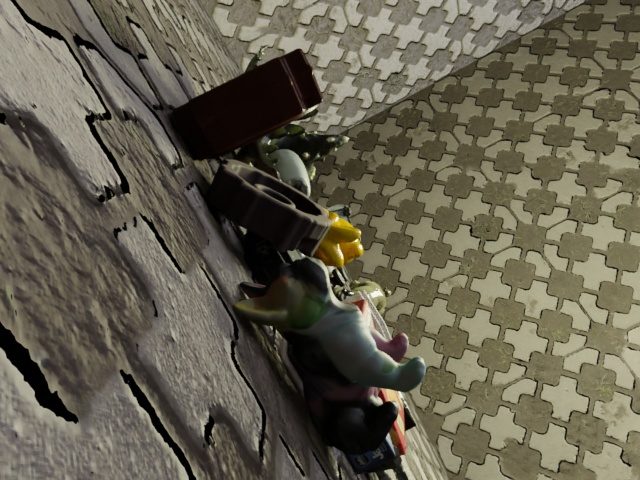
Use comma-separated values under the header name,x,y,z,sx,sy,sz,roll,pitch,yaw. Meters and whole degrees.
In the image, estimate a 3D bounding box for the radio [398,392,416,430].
name,x,y,z,sx,sy,sz,roll,pitch,yaw
radio,0.134,0.326,1.226,0.131,0.073,0.230,59,6,-45

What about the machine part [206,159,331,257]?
name,x,y,z,sx,sy,sz,roll,pitch,yaw
machine part,-0.069,-0.046,0.725,0.179,0.056,0.179,29,13,-7

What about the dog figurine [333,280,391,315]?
name,x,y,z,sx,sy,sz,roll,pitch,yaw
dog figurine,0.092,0.144,1.290,0.121,0.172,0.190,52,-6,16

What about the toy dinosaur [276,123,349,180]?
name,x,y,z,sx,sy,sz,roll,pitch,yaw
toy dinosaur,-0.126,-0.229,1.153,0.405,0.131,0.192,29,12,26

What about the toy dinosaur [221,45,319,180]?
name,x,y,z,sx,sy,sz,roll,pitch,yaw
toy dinosaur,-0.115,-0.250,1.013,0.104,0.199,0.472,63,4,-46

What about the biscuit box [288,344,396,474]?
name,x,y,z,sx,sy,sz,roll,pitch,yaw
biscuit box,0.030,0.211,0.725,0.202,0.063,0.059,61,5,-11

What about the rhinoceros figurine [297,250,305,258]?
name,x,y,z,sx,sy,sz,roll,pitch,yaw
rhinoceros figurine,-0.066,0.001,0.898,0.190,0.073,0.112,59,-10,6

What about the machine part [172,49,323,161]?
name,x,y,z,sx,sy,sz,roll,pitch,yaw
machine part,-0.099,-0.194,0.783,0.201,0.201,0.087,-105,171,-74

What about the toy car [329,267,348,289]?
name,x,y,z,sx,sy,sz,roll,pitch,yaw
toy car,0.008,0.089,1.110,0.053,0.089,0.202,63,5,4

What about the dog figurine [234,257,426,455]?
name,x,y,z,sx,sy,sz,roll,pitch,yaw
dog figurine,-0.007,0.127,0.615,0.219,0.191,0.108,27,13,-8

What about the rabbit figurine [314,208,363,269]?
name,x,y,z,sx,sy,sz,roll,pitch,yaw
rabbit figurine,-0.002,-0.003,1.046,0.163,0.122,0.173,31,-1,42

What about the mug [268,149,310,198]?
name,x,y,z,sx,sy,sz,roll,pitch,yaw
mug,-0.055,-0.095,0.955,0.107,0.081,0.109,-121,-162,-59

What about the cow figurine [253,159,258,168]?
name,x,y,z,sx,sy,sz,roll,pitch,yaw
cow figurine,-0.126,-0.192,1.327,0.127,0.085,0.195,69,-3,-71

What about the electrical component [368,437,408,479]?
name,x,y,z,sx,sy,sz,roll,pitch,yaw
electrical component,0.088,0.313,0.785,0.021,0.063,0.094,-21,81,-49

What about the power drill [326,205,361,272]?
name,x,y,z,sx,sy,sz,roll,pitch,yaw
power drill,-0.002,-0.014,1.277,0.207,0.086,0.232,-31,-103,53

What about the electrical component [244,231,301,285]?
name,x,y,z,sx,sy,sz,roll,pitch,yaw
electrical component,-0.056,0.044,0.787,0.134,0.058,0.115,60,6,-23
